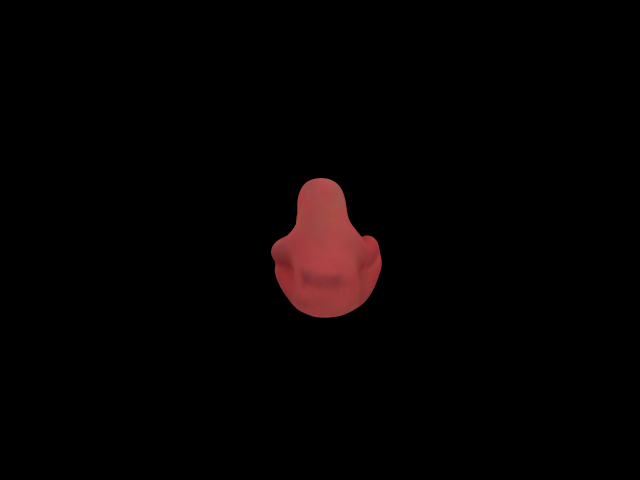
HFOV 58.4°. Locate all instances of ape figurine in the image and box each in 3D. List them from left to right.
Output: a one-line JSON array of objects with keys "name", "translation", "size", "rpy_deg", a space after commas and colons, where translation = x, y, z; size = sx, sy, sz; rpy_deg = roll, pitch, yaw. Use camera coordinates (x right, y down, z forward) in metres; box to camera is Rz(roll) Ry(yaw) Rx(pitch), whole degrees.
[{"name": "ape figurine", "translation": [0.004, 0.001, 0.400], "size": [0.077, 0.092, 0.076], "rpy_deg": [4, 20, 11]}]
